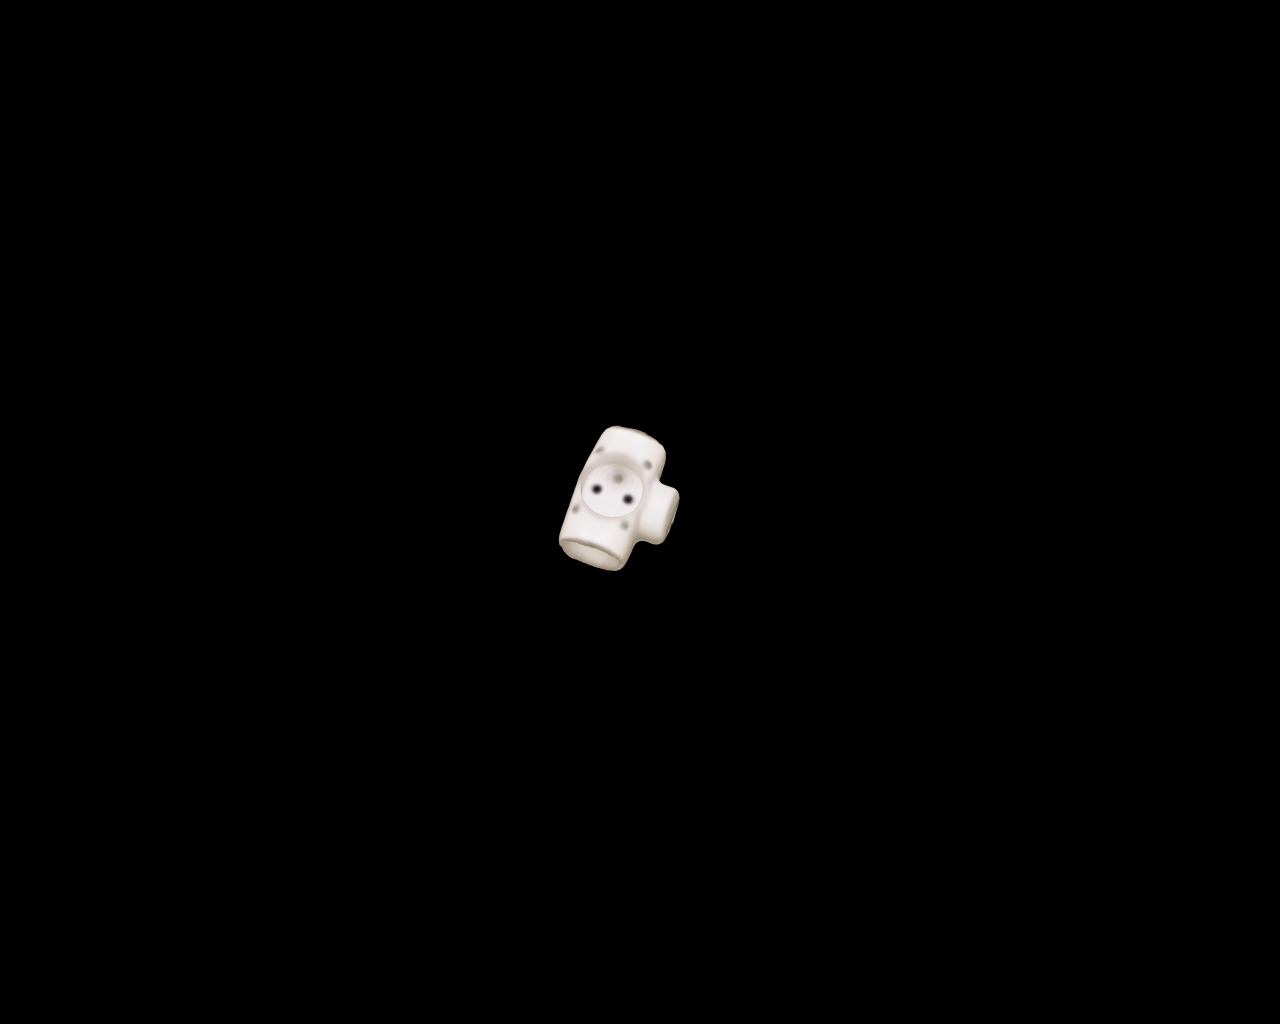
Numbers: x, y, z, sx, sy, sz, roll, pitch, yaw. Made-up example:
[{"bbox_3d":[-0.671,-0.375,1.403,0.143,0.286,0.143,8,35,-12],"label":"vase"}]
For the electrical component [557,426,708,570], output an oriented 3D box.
[{"bbox_3d":[0.001,-0.003,0.650,0.079,0.077,0.044,19,-19,7],"label":"electrical component"}]
